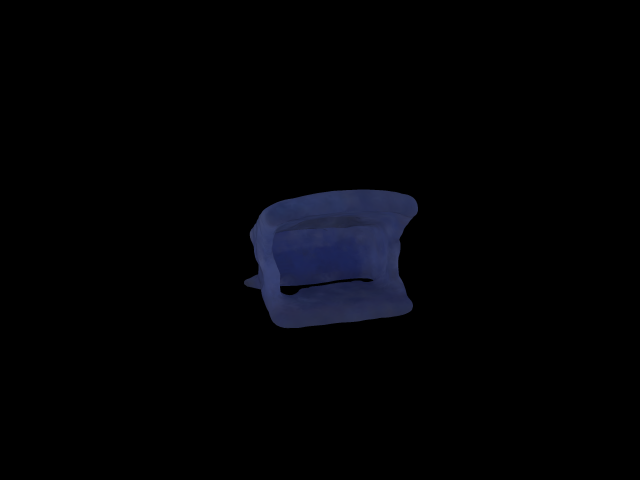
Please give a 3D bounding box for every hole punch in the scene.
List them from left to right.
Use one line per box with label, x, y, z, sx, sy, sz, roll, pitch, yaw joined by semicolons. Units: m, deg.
hole punch;0.004;0.001;0.400;0.109;0.091;0.101;-5;19;-14
